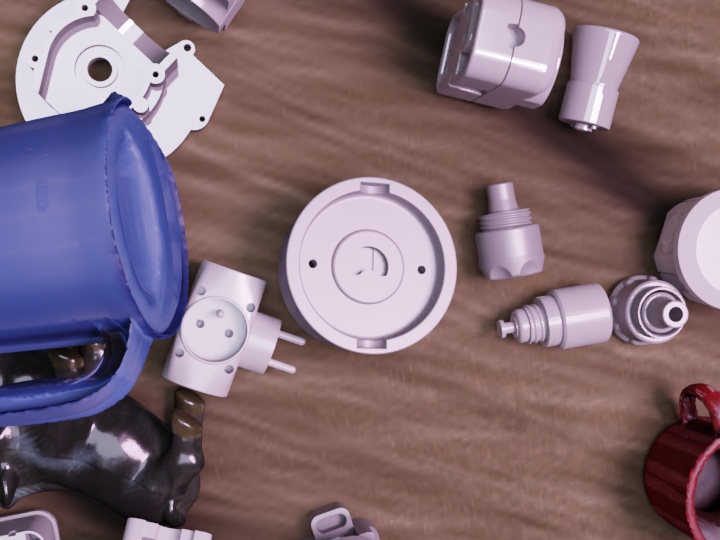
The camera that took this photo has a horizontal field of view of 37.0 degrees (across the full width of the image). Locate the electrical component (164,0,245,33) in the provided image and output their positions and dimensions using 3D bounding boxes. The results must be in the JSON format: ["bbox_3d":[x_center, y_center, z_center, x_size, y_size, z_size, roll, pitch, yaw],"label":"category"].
[{"bbox_3d":[-0.130,-0.212,0.642,0.150,0.089,0.061,34,86,-8],"label":"electrical component"}]

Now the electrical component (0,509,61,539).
[{"bbox_3d":[-0.216,0.209,0.651,0.078,0.057,0.113,-10,93,-9],"label":"electrical component"}]

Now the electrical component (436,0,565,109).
[{"bbox_3d":[0.090,-0.135,0.674,0.059,0.095,0.053,12,89,-9],"label":"electrical component"}]

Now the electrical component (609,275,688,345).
[{"bbox_3d":[0.195,0.028,0.710,0.048,0.062,0.048,0,91,-8],"label":"electrical component"}]

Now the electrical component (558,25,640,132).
[{"bbox_3d":[0.156,-0.125,0.713,0.044,0.044,0.065,13,94,-9],"label":"electrical component"}]

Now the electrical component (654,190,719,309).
[{"bbox_3d":[0.242,-0.014,0.722,0.080,0.051,0.080,0,91,-9],"label":"electrical component"}]

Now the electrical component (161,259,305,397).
[{"bbox_3d":[-0.075,0.042,0.677,0.079,0.044,0.077,19,88,-9],"label":"electrical component"}]

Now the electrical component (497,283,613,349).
[{"bbox_3d":[0.130,0.033,0.711,0.078,0.040,0.040,-9,92,-9],"label":"electrical component"}]

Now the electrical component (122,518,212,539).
[{"bbox_3d":[-0.122,0.187,0.641,0.050,0.089,0.055,14,66,-9],"label":"electrical component"}]

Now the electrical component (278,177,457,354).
[{"bbox_3d":[0.000,0.000,0.677,0.108,0.060,0.108,2,83,-16],"label":"electrical component"}]

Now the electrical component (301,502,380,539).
[{"bbox_3d":[-0.007,0.193,0.683,0.058,0.057,0.078,-18,94,-8],"label":"electrical component"}]

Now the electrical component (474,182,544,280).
[{"bbox_3d":[0.096,-0.026,0.703,0.043,0.043,0.062,-9,91,-9],"label":"electrical component"}]
